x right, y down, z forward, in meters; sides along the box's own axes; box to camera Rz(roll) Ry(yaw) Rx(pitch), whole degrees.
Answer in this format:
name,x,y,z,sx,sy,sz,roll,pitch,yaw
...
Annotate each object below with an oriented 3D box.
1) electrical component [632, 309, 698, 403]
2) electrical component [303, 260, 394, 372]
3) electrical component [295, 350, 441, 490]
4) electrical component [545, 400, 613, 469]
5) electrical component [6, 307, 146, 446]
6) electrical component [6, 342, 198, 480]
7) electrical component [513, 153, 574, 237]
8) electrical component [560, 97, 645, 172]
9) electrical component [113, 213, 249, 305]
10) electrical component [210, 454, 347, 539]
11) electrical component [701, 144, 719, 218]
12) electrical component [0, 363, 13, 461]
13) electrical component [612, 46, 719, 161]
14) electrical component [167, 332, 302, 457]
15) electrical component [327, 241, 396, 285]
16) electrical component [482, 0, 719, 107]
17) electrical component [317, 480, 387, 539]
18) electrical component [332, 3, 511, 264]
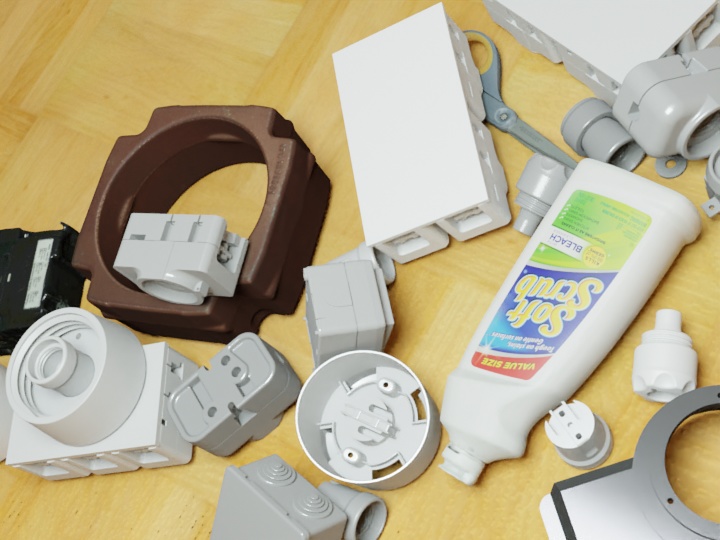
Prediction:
name,x,y,z,sx,sy,sz,roll,pitch,yaw
electrical component,0.213,0.059,0.747,0.043,0.043,0.062,-1,65,26
electrical component,-0.010,0.043,0.845,0.061,0.096,0.061,-7,58,-8
electrical component,0.009,0.115,0.808,0.099,0.064,0.099,-11,61,21
electrical component,0.152,0.114,0.748,0.040,0.046,0.040,-11,62,21
electrical component,-0.236,0.082,0.871,0.108,0.060,0.108,-11,62,21
electrical component,-0.216,0.123,0.917,0.150,0.062,0.089,-11,62,22
electrical component,0.141,-0.057,0.842,0.043,0.043,0.062,33,102,35
electrical component,0.189,-0.102,0.838,0.045,0.045,0.055,-40,55,4
electrical component,-0.142,-0.008,0.849,0.089,0.050,0.055,3,67,28
electrical component,-0.061,0.195,0.790,0.100,0.048,0.099,34,121,35
electrical component,0.275,-0.064,0.770,0.066,0.055,0.048,-33,56,8
electrical component,-0.350,0.129,0.979,0.099,0.064,0.099,-11,61,21
electrical component,0.245,-0.121,0.794,0.095,0.053,0.059,-15,53,-21
electrical component,-0.099,0.103,0.870,0.095,0.059,0.053,-40,55,4
electrical component,0.000,0.000,0.886,0.046,0.040,0.040,-24,57,22
electrical component,0.196,-0.214,0.880,0.105,0.060,0.186,-45,55,0
electrical component,-0.010,0.180,0.800,0.046,0.040,0.040,16,74,37
electrical component,0.051,-0.110,0.888,0.105,0.060,0.186,-21,63,23
